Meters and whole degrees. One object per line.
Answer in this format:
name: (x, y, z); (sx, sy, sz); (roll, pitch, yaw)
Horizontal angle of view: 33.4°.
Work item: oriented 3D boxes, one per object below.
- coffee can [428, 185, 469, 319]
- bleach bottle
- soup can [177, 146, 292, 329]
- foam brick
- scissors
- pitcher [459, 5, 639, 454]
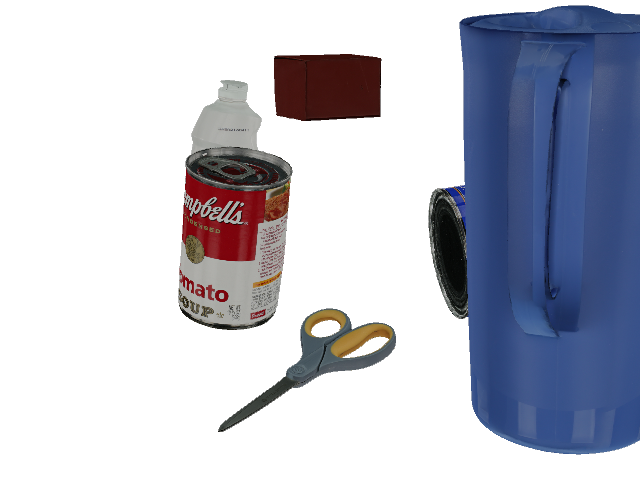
coffee can: (0.166, -0.001, 0.828); (0.140, 0.103, 0.103); (-10, 1, -8)
bleach bottle: (-0.099, -0.050, 1.180); (0.102, 0.251, 0.068); (-3, 19, -31)
soup can: (-0.057, -0.002, 0.694); (0.068, 0.102, 0.068); (6, 25, -3)
foam brick: (0.006, -0.130, 0.904); (0.078, 0.051, 0.053); (-7, 16, -31)
scissors: (-0.025, 0.107, 0.946); (0.201, 0.016, 0.096); (-19, 34, -29)
pitcher: (0.138, -0.006, 0.595); (0.149, 0.243, 0.145); (-7, 17, -19)
